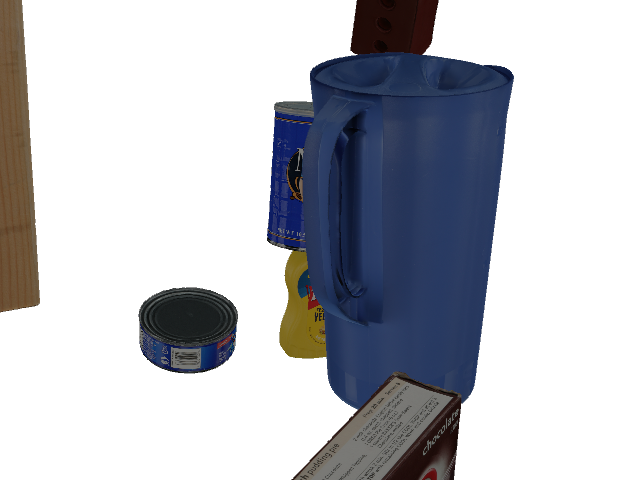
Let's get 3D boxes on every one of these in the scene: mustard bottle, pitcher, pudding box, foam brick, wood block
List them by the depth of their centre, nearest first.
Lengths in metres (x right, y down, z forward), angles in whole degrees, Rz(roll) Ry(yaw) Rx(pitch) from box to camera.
[{"bbox_3d":[0.018,0.123,0.455,0.039,0.090,0.113,19,36,26],"label":"pudding box"},{"bbox_3d":[-0.218,-0.065,0.601,0.090,0.206,0.090,-10,27,-28],"label":"wood block"},{"bbox_3d":[0.052,-0.001,0.733,0.149,0.243,0.145,-3,21,-9],"label":"pitcher"},{"bbox_3d":[0.060,-0.183,0.842,0.053,0.078,0.051,24,50,16],"label":"foam brick"},{"bbox_3d":[0.002,0.053,1.345,0.096,0.192,0.058,-5,26,-20],"label":"mustard bottle"}]

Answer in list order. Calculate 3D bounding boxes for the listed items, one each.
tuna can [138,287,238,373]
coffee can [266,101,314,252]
[{"bbox_3d":[-0.115,0.078,0.932,0.086,0.034,0.086,4,31,-3],"label":"tuna can"},{"bbox_3d":[0.000,-0.066,1.082,0.103,0.140,0.103,4,12,-1],"label":"coffee can"}]
